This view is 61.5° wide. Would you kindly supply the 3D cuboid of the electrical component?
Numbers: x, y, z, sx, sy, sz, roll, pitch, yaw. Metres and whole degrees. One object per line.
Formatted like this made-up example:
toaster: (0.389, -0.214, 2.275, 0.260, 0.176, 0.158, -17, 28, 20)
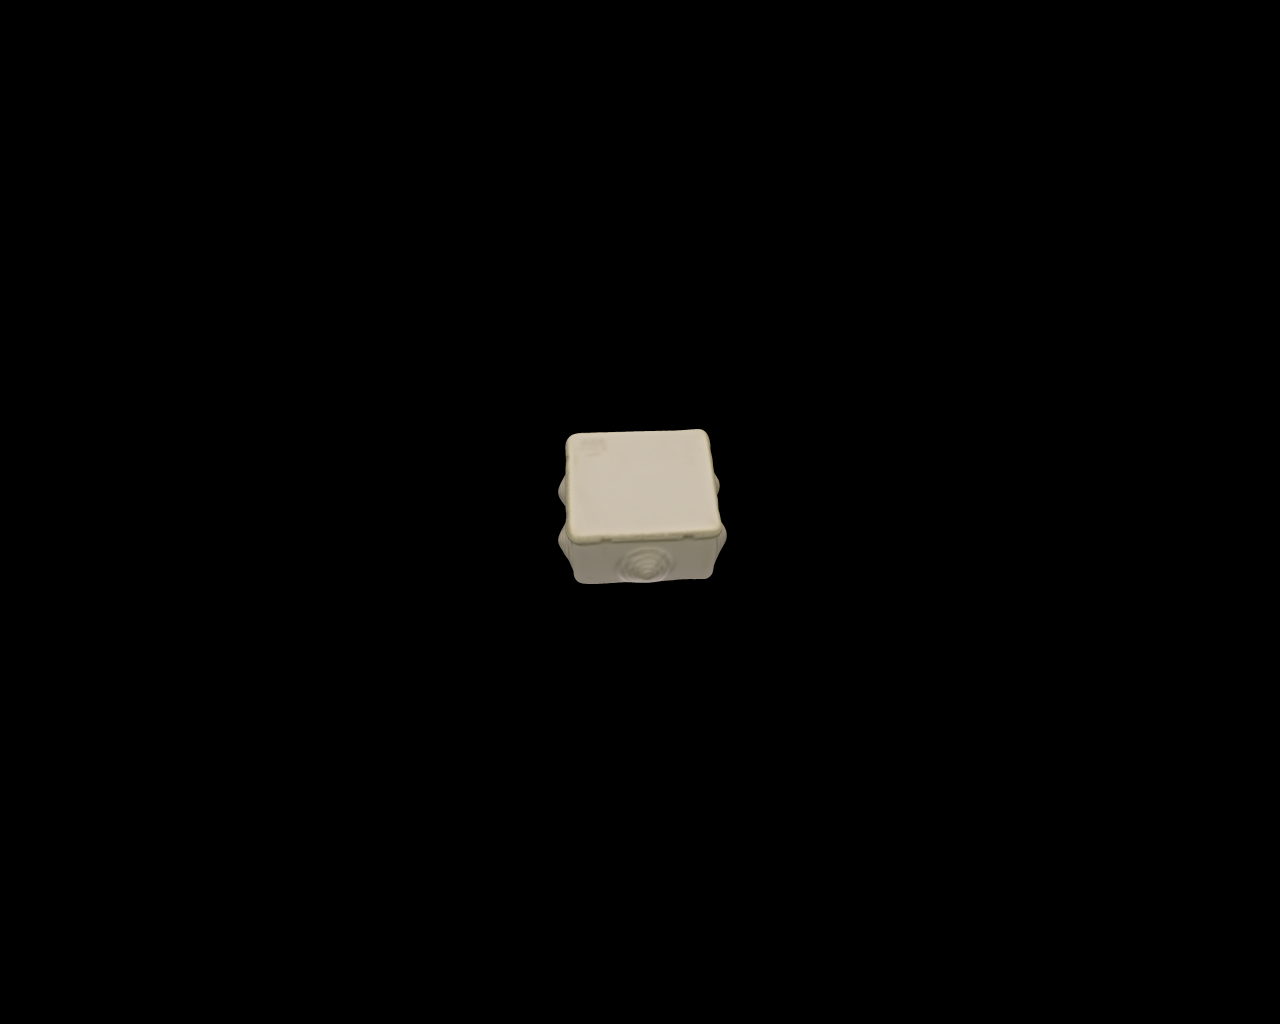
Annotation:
electrical component: (0.001, -0.003, 0.650, 0.100, 0.100, 0.048, -2, -43, -2)
